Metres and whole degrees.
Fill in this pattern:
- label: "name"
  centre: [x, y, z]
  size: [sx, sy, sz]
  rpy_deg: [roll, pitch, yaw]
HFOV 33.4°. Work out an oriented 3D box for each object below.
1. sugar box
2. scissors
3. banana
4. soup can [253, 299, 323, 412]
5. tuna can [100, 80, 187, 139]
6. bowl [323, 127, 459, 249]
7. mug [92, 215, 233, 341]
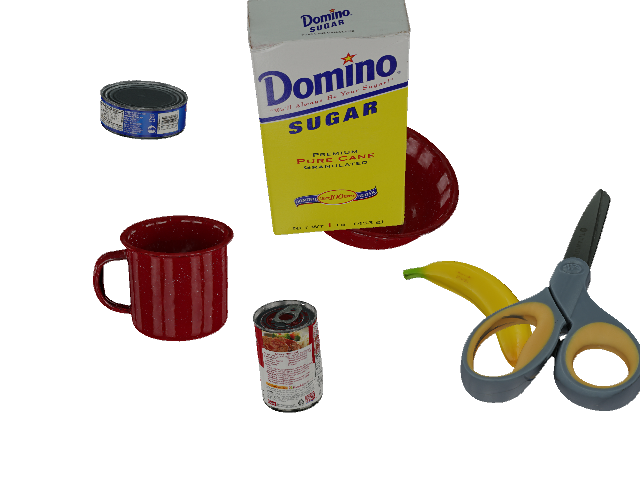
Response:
- label: "sugar box"
  centre: [0.008, -0.074, 0.671]
  size: [0.093, 0.048, 0.176]
  rpy_deg: [-6, -35, 0]
- label: "scissors"
  centre: [0.148, 0.029, 0.567]
  size: [0.096, 0.016, 0.201]
  rpy_deg: [19, 40, 34]
- label: "banana"
  centre: [0.169, 0.068, 1.118]
  size: [0.069, 0.037, 0.198]
  rpy_deg: [-36, 39, -13]
- label: "soup can"
  centre: [-0.033, 0.124, 1.142]
  size: [0.068, 0.102, 0.068]
  rpy_deg: [-4, 25, 2]
- label: "tuna can"
  centre: [-0.176, -0.130, 1.061]
  size: [0.086, 0.034, 0.086]
  rpy_deg: [6, 25, -3]
- label: "bowl"
  centre: [0.042, -0.044, 0.982]
  size: [0.162, 0.162, 0.055]
  rpy_deg: [0, -42, -16]
- label: "mug"
  centre: [-0.131, 0.033, 0.892]
  size: [0.117, 0.081, 0.093]
  rpy_deg: [-4, 21, -13]
